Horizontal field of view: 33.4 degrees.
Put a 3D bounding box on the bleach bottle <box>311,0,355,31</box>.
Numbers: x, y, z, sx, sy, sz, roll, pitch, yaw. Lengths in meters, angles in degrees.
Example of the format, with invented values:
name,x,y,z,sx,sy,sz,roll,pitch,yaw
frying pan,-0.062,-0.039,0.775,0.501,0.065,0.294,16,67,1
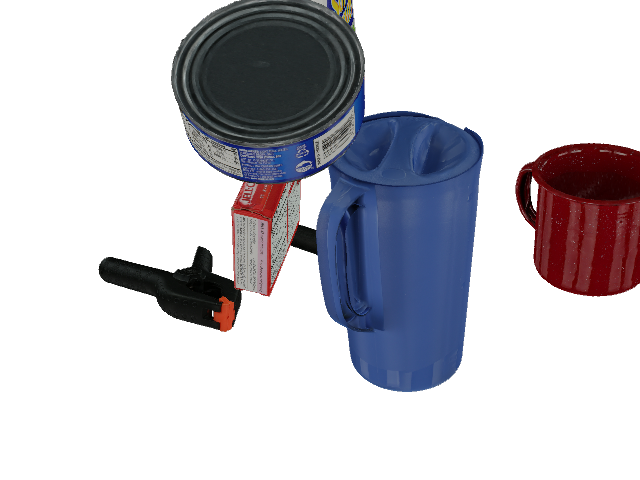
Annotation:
name,x,y,z,sx,sy,sz,roll,pitch,yaw
bleach bottle,-0.009,-0.211,0.920,0.068,0.251,0.102,8,34,21

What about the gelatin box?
name,x,y,z,sx,sy,sz,roll,pitch,yaw
gelatin box,-0.037,-0.017,0.739,0.030,0.073,0.089,13,-38,9

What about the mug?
name,x,y,z,sx,sy,sz,roll,pitch,yaw
mug,0.188,-0.018,0.773,0.093,0.081,0.117,-27,38,-34

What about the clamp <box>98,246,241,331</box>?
name,x,y,z,sx,sy,sz,roll,pitch,yaw
clamp,-0.122,0.042,1.028,0.120,0.039,0.172,-18,30,-38

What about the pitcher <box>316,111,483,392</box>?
name,x,y,z,sx,sy,sz,roll,pitch,yaw
pitcher,0.069,0.020,0.958,0.149,0.243,0.145,-5,33,-2

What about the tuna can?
name,x,y,z,sx,sy,sz,roll,pitch,yaw
tuna can,-0.022,-0.068,0.482,0.086,0.086,0.034,0,-31,4

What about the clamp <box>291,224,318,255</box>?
name,x,y,z,sx,sy,sz,roll,pitch,yaw
clamp,0.059,0.021,1.214,0.164,0.036,0.210,-17,50,-37
